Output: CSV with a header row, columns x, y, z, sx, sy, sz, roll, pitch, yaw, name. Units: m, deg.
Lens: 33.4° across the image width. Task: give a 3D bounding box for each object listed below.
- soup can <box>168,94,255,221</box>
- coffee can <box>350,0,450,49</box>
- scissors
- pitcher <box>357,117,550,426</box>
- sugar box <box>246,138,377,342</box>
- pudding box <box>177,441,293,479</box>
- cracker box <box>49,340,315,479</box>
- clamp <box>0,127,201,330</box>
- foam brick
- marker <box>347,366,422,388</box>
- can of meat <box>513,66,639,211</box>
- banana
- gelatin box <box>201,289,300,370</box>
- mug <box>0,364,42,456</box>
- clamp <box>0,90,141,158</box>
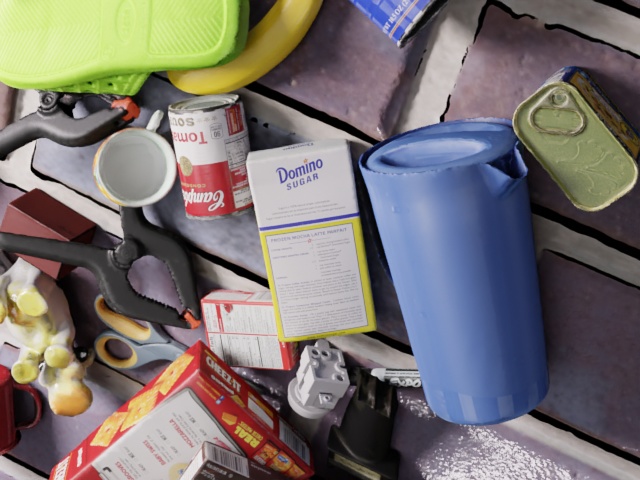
x,y,z,sx,sy,sz,roll,pitch,yaw,name
-0.096,-0.076,0.968,0.069,0.068,0.102,0,109,22,soup can
0.046,-0.234,0.827,0.140,0.102,0.103,43,120,1,coffee can
-0.156,0.128,1.104,0.202,0.016,0.096,36,121,5,scissors
0.115,0.026,0.899,0.145,0.149,0.243,-10,110,9,pitcher
-0.006,0.001,0.963,0.093,0.048,0.176,-8,106,2,sugar box
-0.083,0.250,1.005,0.113,0.039,0.090,29,107,-16,pudding box
-0.138,0.227,1.053,0.214,0.072,0.164,-41,109,12,cracker box
-0.199,0.014,1.033,0.164,0.036,0.210,-37,101,-5,clamp
-0.276,-0.006,1.078,0.078,0.053,0.051,31,118,9,foam brick
0.081,0.130,1.005,0.121,0.020,0.020,-1,110,22,marker
0.205,-0.083,0.833,0.058,0.083,0.102,-39,93,29,can of meat
-0.066,-0.174,0.934,0.198,0.037,0.069,-21,102,28,banana
-0.068,0.087,1.044,0.089,0.030,0.073,1,112,22,gelatin box
-0.367,0.186,1.179,0.117,0.093,0.081,-1,108,-10,mug
-0.258,-0.118,1.011,0.172,0.039,0.120,12,85,19,clamp
